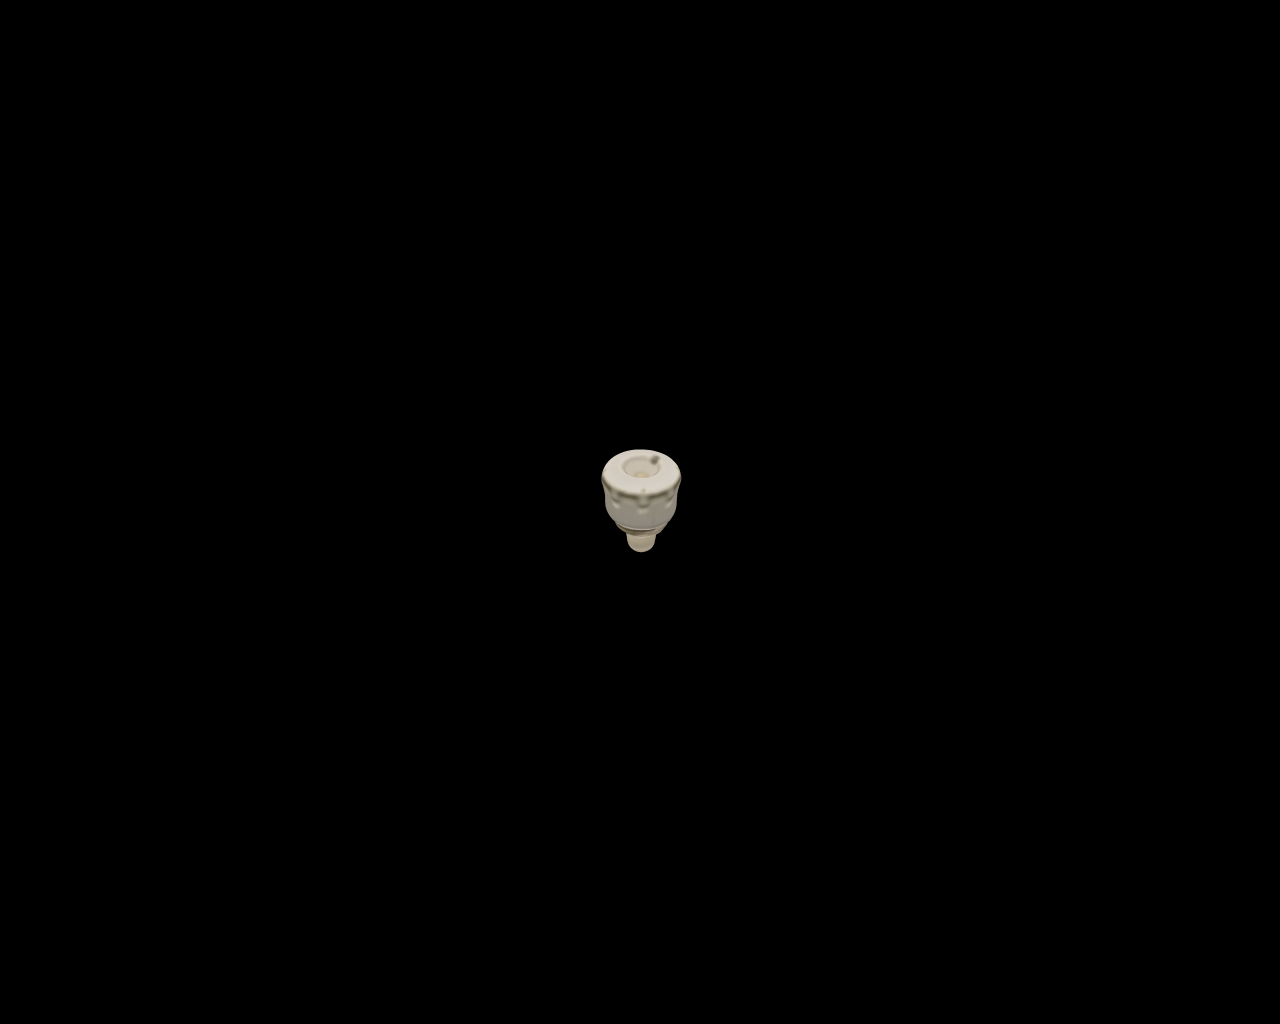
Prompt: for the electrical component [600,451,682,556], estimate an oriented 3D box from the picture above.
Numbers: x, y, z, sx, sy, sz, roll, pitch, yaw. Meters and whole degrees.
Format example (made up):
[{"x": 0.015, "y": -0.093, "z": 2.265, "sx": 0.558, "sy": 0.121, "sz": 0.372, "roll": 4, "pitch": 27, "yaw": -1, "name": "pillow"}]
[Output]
[{"x": 0.001, "y": -0.003, "z": 0.650, "sx": 0.048, "sy": 0.062, "sz": 0.048, "roll": 0, "pitch": 36, "yaw": 0, "name": "electrical component"}]
